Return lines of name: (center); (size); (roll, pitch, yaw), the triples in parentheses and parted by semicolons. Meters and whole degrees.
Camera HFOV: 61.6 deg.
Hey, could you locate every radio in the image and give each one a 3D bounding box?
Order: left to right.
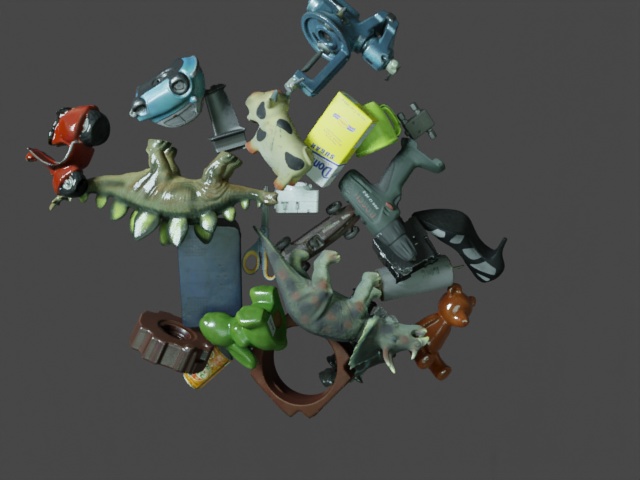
radio: (-0.233, 0.067, 1.144); (0.131, 0.073, 0.229); (-2, 108, -10)

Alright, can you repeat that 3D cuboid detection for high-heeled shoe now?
high-heeled shoe: (0.315, 0.016, 1.246); (0.249, 0.086, 0.145); (19, 134, 3)

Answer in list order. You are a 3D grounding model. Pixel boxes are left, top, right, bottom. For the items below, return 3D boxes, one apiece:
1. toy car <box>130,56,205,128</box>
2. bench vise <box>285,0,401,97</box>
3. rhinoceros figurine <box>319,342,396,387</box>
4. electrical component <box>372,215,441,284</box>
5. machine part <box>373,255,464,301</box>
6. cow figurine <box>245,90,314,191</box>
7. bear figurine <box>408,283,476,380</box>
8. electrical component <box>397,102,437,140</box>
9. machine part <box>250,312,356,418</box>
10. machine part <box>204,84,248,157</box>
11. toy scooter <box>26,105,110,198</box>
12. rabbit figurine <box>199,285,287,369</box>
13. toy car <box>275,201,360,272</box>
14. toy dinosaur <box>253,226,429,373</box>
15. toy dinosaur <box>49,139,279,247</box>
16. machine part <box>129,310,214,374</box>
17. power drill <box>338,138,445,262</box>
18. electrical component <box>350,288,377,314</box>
toy car: (-0.278, -0.268, 1.027); (0.162, 0.109, 0.102); (-32, 126, 9)
bench vise: (0.034, -0.357, 1.036); (0.223, 0.129, 0.240); (43, 77, -11)
rhinoceros figurine: (0.084, 0.282, 1.267); (0.190, 0.073, 0.112); (-25, 118, -4)
electrical component: (0.181, 0.013, 1.180); (0.115, 0.058, 0.134); (-30, 72, -10)
machine part: (0.213, 0.086, 1.226); (0.243, 0.079, 0.079); (-11, 107, -6)
cow figurine: (-0.082, -0.211, 1.065); (0.127, 0.085, 0.195); (-38, 83, 28)
bear figurine: (0.296, 0.209, 1.255); (0.196, 0.132, 0.120); (-43, 128, 9)
electrical component: (0.211, -0.247, 1.160); (0.063, 0.021, 0.094); (-39, 109, 2)
machine part: (-0.036, 0.269, 1.190); (0.201, 0.087, 0.201); (45, 99, 12)
machine part: (-0.196, -0.242, 1.081); (0.084, 0.039, 0.138); (-13, 109, -1)
toy scooter: (-0.489, -0.179, 1.025); (0.135, 0.075, 0.183); (19, 88, 13)
rabbit figurine: (-0.158, 0.179, 1.107); (0.170, 0.121, 0.158); (-8, 127, 19)
toy car: (-0.002, -0.004, 1.177); (0.202, 0.053, 0.089); (-34, 105, 2)
toy dinosaur: (0.015, 0.133, 1.093); (0.405, 0.131, 0.192); (23, 63, -5)
toy dinosaur: (-0.304, -0.090, 1.034); (0.472, 0.105, 0.198); (9, 86, 14)
machine part: (-0.307, 0.208, 1.122); (0.179, 0.179, 0.056); (23, 97, -16)
power drill: (0.171, -0.097, 1.140); (0.232, 0.086, 0.207); (41, 94, 8)
electrical component: (0.078, 0.178, 1.230); (0.048, 0.075, 0.119); (23, 97, -15)
